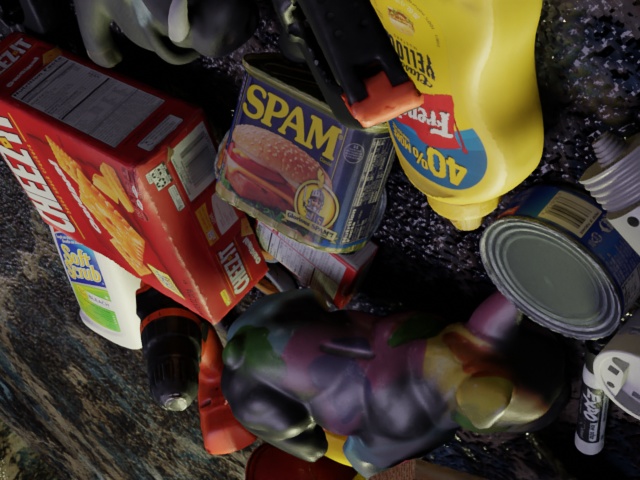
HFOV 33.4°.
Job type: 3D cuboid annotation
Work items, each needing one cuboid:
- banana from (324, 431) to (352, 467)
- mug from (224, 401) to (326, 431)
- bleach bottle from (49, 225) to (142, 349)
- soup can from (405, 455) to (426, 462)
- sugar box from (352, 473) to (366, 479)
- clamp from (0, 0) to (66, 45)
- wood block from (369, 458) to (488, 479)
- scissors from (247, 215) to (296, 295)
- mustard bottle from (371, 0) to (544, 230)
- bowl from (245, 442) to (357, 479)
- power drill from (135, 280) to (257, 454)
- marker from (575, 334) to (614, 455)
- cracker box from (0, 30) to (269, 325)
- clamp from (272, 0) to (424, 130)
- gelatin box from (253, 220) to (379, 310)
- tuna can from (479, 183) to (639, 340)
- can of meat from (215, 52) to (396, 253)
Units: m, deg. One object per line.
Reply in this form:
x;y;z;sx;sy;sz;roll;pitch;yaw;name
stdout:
0.011;0.173;0.986;0.198;0.037;0.069;7;125;51;banana
-0.016;0.118;0.899;0.081;0.093;0.117;38;118;4;mug
-0.223;-0.004;1.039;0.103;0.068;0.251;24;146;33;bleach bottle
0.042;0.125;0.832;0.102;0.068;0.069;48;154;-5;soup can
0.112;0.277;0.980;0.176;0.048;0.093;48;154;-16;sugar box
-0.241;-0.176;0.837;0.120;0.039;0.172;34;149;9;clamp
0.133;0.221;0.710;0.206;0.090;0.091;18;155;-12;wood block
-0.096;-0.025;0.872;0.202;0.016;0.096;40;152;9;scissors
0.064;-0.074;0.512;0.096;0.058;0.191;40;157;37;mustard bottle
0.006;0.248;1.020;0.162;0.162;0.055;46;115;-3;bowl
-0.109;0.112;0.957;0.187;0.057;0.184;70;-173;-45;power drill
0.169;0.094;0.655;0.020;0.020;0.121;29;150;29;marker
-0.153;-0.047;0.787;0.214;0.072;0.164;25;150;35;cracker box
-0.002;-0.107;0.501;0.164;0.036;0.210;69;176;-48;clamp
-0.005;0.001;0.760;0.089;0.030;0.073;39;155;10;gelatin box
0.130;0.011;0.571;0.086;0.033;0.086;34;153;20;tuna can
-0.007;-0.050;0.613;0.102;0.057;0.084;31;117;28;can of meat
